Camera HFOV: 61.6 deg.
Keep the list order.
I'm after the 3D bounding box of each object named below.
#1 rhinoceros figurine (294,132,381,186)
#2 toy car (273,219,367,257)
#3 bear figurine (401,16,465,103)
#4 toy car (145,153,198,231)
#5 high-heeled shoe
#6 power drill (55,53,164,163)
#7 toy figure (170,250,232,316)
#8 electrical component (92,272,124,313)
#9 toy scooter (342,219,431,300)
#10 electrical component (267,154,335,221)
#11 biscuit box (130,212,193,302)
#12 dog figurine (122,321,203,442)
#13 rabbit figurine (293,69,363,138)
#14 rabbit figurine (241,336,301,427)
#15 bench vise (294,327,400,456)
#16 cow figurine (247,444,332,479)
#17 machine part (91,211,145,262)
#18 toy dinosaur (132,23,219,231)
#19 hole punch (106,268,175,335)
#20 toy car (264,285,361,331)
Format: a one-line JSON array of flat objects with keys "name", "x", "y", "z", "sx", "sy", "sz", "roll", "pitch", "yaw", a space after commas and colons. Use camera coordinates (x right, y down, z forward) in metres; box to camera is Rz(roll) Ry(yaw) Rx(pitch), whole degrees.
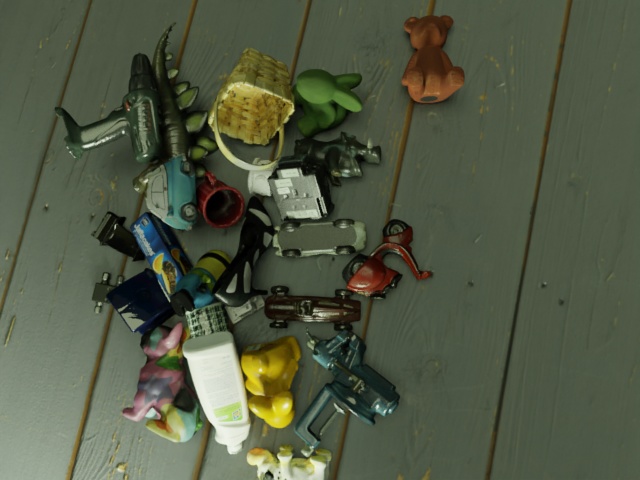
[{"name": "rhinoceros figurine", "x": 0.036, "y": -0.178, "z": 1.153, "sx": 0.190, "sy": 0.073, "sz": 0.112, "roll": 6, "pitch": 71, "yaw": 12}, {"name": "toy car", "x": -0.002, "y": -0.003, "z": 1.135, "sx": 0.202, "sy": 0.056, "sz": 0.073, "roll": -3, "pitch": 86, "yaw": 10}, {"name": "bear figurine", "x": 0.235, "y": -0.394, "z": 1.126, "sx": 0.120, "sy": 0.132, "sz": 0.195, "roll": 3, "pitch": 87, "yaw": 3}, {"name": "toy car", "x": -0.309, "y": -0.097, "z": 1.109, "sx": 0.103, "sy": 0.109, "sz": 0.161, "roll": -5, "pitch": 101, "yaw": -21}, {"name": "high-heeled shoe", "x": -0.168, "y": 0.017, "z": 1.098, "sx": 0.086, "sy": 0.145, "sz": 0.249, "roll": -24, "pitch": 67, "yaw": 37}, {"name": "power drill", "x": -0.434, "y": -0.263, "z": 1.125, "sx": 0.207, "sy": 0.086, "sz": 0.232, "roll": -15, "pitch": 87, "yaw": -12}, {"name": "toy figure", "x": -0.236, "y": 0.083, "z": 1.099, "sx": 0.082, "sy": 0.180, "sz": 0.089, "roll": 1, "pitch": 110, "yaw": 23}, {"name": "electrical component", "x": -0.476, "y": 0.121, "z": 1.208, "sx": 0.063, "sy": 0.021, "sz": 0.094, "roll": 11, "pitch": 82, "yaw": 10}, {"name": "toy scooter", "x": 0.143, "y": 0.057, "z": 1.093, "sx": 0.184, "sy": 0.075, "sz": 0.135, "roll": -45, "pitch": 78, "yaw": -5}, {"name": "electrical component", "x": -0.041, "y": -0.109, "z": 1.115, "sx": 0.115, "sy": 0.058, "sz": 0.134, "roll": -2, "pitch": 122, "yaw": 22}, {"name": "biscuit box", "x": -0.336, "y": 0.035, "z": 1.172, "sx": 0.059, "sy": 0.063, "sz": 0.203, "roll": -37, "pitch": 76, "yaw": 15}, {"name": "dog figurine", "x": -0.303, "y": 0.280, "z": 1.113, "sx": 0.192, "sy": 0.108, "sz": 0.219, "roll": 21, "pitch": 82, "yaw": 13}, {"name": "rabbit figurine", "x": 0.010, "y": -0.293, "z": 1.121, "sx": 0.159, "sy": 0.170, "sz": 0.121, "roll": -2, "pitch": 81, "yaw": 9}, {"name": "rabbit figurine", "x": -0.086, "y": 0.293, "z": 1.065, "sx": 0.122, "sy": 0.162, "sz": 0.173, "roll": -10, "pitch": 97, "yaw": -5}, {"name": "bench vise", "x": 0.025, "y": 0.302, "z": 1.050, "sx": 0.224, "sy": 0.128, "sz": 0.240, "roll": 36, "pitch": 84, "yaw": 15}, {"name": "cow figurine", "x": -0.064, "y": 0.461, "z": 1.064, "sx": 0.167, "sy": 0.068, "sz": 0.098, "roll": 2, "pitch": 87, "yaw": 10}, {"name": "machine part", "x": -0.449, "y": -0.004, "z": 1.217, "sx": 0.139, "sy": 0.039, "sz": 0.084, "roll": 34, "pitch": 82, "yaw": 14}, {"name": "toy dinosaur", "x": -0.341, "y": -0.254, "z": 1.211, "sx": 0.199, "sy": 0.105, "sz": 0.471, "roll": -13, "pitch": 88, "yaw": -1}, {"name": "hole punch", "x": -0.380, "y": 0.133, "z": 1.159, "sx": 0.116, "sy": 0.092, "sz": 0.142, "roll": -42, "pitch": 74, "yaw": -4}, {"name": "toy car", "x": -0.017, "y": 0.142, "z": 1.112, "sx": 0.202, "sy": 0.053, "sz": 0.089, "roll": 2, "pitch": 78, "yaw": 7}]
